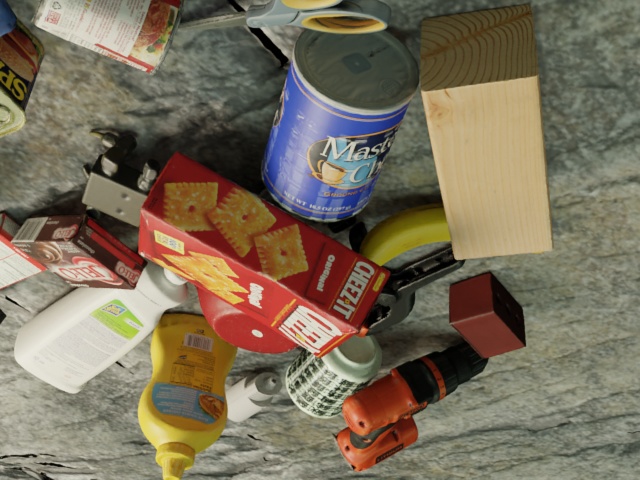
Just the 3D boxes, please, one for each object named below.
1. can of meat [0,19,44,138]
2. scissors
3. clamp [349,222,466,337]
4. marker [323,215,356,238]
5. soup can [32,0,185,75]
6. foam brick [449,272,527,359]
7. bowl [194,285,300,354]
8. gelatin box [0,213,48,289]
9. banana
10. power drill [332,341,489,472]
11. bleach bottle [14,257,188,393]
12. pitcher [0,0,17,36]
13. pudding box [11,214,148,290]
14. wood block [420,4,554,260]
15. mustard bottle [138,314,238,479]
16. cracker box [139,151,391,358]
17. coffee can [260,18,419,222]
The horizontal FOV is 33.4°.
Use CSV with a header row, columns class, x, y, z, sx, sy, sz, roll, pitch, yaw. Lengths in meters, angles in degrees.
class,x,y,z,sx,sy,sz,roll,pitch,yaw
can of meat,-0.278,-0.148,0.874,0.058,0.084,0.102,-17,135,24
scissors,-0.047,-0.178,0.809,0.202,0.016,0.096,6,168,21
clamp,0.078,0.046,1.108,0.120,0.039,0.172,12,143,0
marker,-0.007,0.001,1.077,0.020,0.020,0.121,30,135,-28
soup can,-0.165,-0.180,0.836,0.102,0.068,0.069,21,138,-18
foam brick,0.177,0.080,1.127,0.051,0.053,0.078,-21,135,28
bowl,-0.063,0.075,1.123,0.162,0.055,0.162,9,149,6
gelatin box,-0.339,0.014,1.119,0.089,0.030,0.073,-20,136,28
banana,0.121,-0.004,1.027,0.198,0.037,0.069,-11,116,-1
power drill,0.097,0.192,1.233,0.184,0.057,0.188,-21,155,-21
bleach bottle,-0.223,0.083,1.167,0.251,0.068,0.102,-30,130,32
pitcher,-0.261,-0.247,0.720,0.145,0.149,0.243,50,130,7
pudding box,-0.241,0.013,1.071,0.114,0.039,0.090,2,148,46
wood block,0.144,-0.084,0.902,0.091,0.090,0.206,-6,139,12
mustard bottle,-0.147,0.175,1.166,0.096,0.191,0.058,16,139,-13
cracker box,-0.061,0.021,0.977,0.213,0.072,0.164,30,163,-2
coffee can,0.013,-0.098,0.889,0.102,0.102,0.140,11,141,-8
